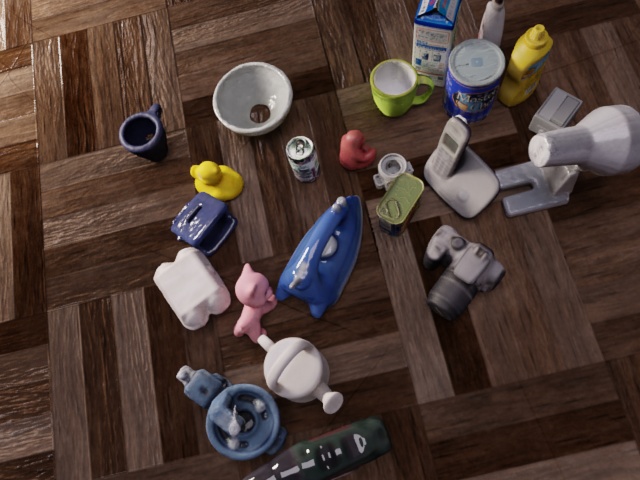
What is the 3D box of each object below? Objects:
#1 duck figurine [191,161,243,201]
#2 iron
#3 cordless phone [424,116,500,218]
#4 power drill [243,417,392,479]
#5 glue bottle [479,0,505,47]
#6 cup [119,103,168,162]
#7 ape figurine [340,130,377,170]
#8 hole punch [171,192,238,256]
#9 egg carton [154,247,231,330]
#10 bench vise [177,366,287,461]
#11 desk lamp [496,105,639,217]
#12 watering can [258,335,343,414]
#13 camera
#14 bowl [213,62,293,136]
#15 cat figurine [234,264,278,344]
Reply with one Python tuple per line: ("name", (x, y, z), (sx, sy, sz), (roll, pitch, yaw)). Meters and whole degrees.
("duck figurine", (-0.209, -0.126, 1.147), (0.104, 0.086, 0.077), (11, 73, 10))
("iron", (0.010, 0.004, 1.049), (0.118, 0.141, 0.258), (23, 76, 14))
("cordless phone", (0.265, -0.134, 1.043), (0.094, 0.185, 0.147), (-41, 72, -7))
("power drill", (0.001, 0.347, 0.899), (0.229, 0.208, 0.075), (-24, 70, -2))
("glue bottle", (0.346, -0.438, 1.143), (0.037, 0.173, 0.078), (-3, 71, 6))
("cup", (-0.349, -0.216, 1.189), (0.091, 0.095, 0.118), (19, 75, 13))
("ape figurine", (0.070, -0.184, 1.132), (0.076, 0.092, 0.077), (-34, 71, -5))
("hole punch", (-0.233, -0.036, 1.117), (0.101, 0.091, 0.109), (33, 78, 16))
("egg carton", (-0.241, 0.090, 1.087), (0.107, 0.069, 0.150), (-38, 71, -6))
("bench vise", (-0.163, 0.284, 0.933), (0.207, 0.220, 0.121), (15, 74, 11))
("desk lamp", (0.433, -0.137, 1.010), (0.203, 0.214, 0.118), (-15, 70, 1))
("watering can", (-0.035, 0.218, 0.955), (0.172, 0.194, 0.101), (16, 74, 12))
("camera", (0.239, 0.063, 1.025), (0.143, 0.101, 0.137), (36, 79, 16))
("bowl", (-0.134, -0.282, 1.197), (0.167, 0.075, 0.167), (-2, 71, 6))
("cat figurine", (-0.125, 0.114, 1.040), (0.067, 0.118, 0.128), (12, 73, 11))
